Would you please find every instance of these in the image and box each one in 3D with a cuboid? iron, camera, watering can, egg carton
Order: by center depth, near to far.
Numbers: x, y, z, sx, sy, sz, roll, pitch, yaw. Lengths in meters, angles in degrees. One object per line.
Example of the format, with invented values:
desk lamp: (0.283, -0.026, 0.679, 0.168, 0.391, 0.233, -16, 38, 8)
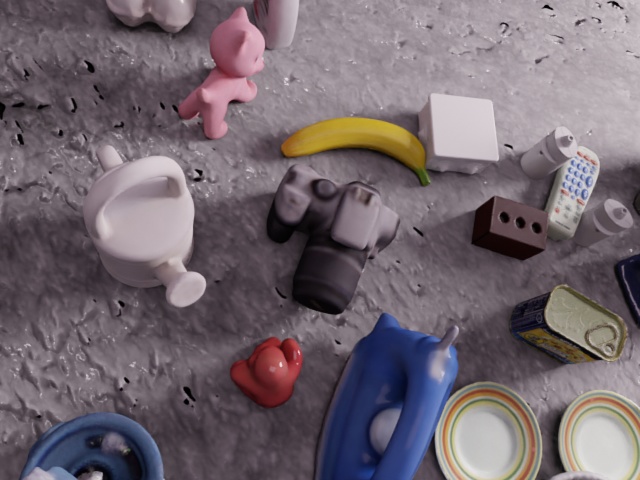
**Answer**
watering can: (-0.165, -0.018, 0.548, 0.173, 0.194, 0.101, 37, 68, 0)
iron: (0.070, 0.199, 0.564, 0.118, 0.141, 0.258, 26, 69, -4)
camera: (0.006, 0.002, 0.633, 0.143, 0.100, 0.137, 23, 69, -5)
egg carton: (-0.201, -0.330, 0.705, 0.107, 0.069, 0.150, 4, 72, -12)

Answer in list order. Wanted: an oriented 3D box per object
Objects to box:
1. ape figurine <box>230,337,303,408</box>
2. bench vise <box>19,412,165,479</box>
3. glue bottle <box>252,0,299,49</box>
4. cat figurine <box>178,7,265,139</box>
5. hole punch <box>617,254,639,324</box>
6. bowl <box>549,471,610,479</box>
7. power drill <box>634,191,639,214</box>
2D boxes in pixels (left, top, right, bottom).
ape figurine: (-0.052, 0.132, 0.583, 0.078, 0.092, 0.076, -2, 73, -14)
bench vise: (-0.153, 0.212, 0.464, 0.207, 0.219, 0.121, 18, 70, -7)
glue bottle: (-0.048, -0.307, 0.679, 0.037, 0.173, 0.078, -19, 78, -18)
cat figurine: (-0.107, -0.198, 0.660, 0.067, 0.117, 0.128, 31, 68, -2)
hole punch: (0.456, 0.051, 0.731, 0.101, 0.091, 0.108, -13, 76, -17)
bowl: (0.263, 0.332, 0.604, 0.167, 0.074, 0.167, 4, 72, -12)
power drill: (0.511, -0.069, 0.719, 0.076, 0.208, 0.229, -39, 85, -21)
